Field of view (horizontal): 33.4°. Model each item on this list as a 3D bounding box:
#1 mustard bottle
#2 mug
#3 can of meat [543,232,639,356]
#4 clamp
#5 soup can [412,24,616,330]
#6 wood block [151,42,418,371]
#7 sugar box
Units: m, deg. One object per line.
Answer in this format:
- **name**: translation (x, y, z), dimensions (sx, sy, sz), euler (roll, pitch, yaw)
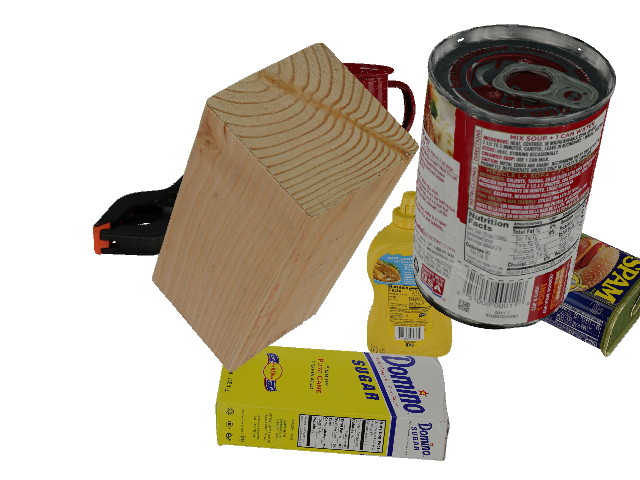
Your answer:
- **mustard bottle**: translation (0.099, 0.037, 1.177), dimensions (0.096, 0.192, 0.058), euler (1, 25, 6)
- **mug**: translation (0.027, -0.107, 0.917), dimensions (0.117, 0.081, 0.093), euler (-7, 17, -22)
- **can of meat**: translation (0.244, 0.044, 0.961), dimensions (0.084, 0.057, 0.101), euler (27, 47, 27)
- **clamp**: translation (-0.142, -0.032, 1.024), dimensions (0.171, 0.039, 0.120), euler (-13, 35, -24)
- **soup can**: translation (0.073, -0.023, 0.419), dimensions (0.068, 0.102, 0.068), euler (0, 39, 0)
- **wood block**: translation (-0.031, -0.013, 0.669), dimensions (0.090, 0.091, 0.206), euler (-33, -16, -31)
- **sugar box**: translation (0.009, 0.124, 0.838), dimensions (0.176, 0.048, 0.093), euler (1, 26, 0)
